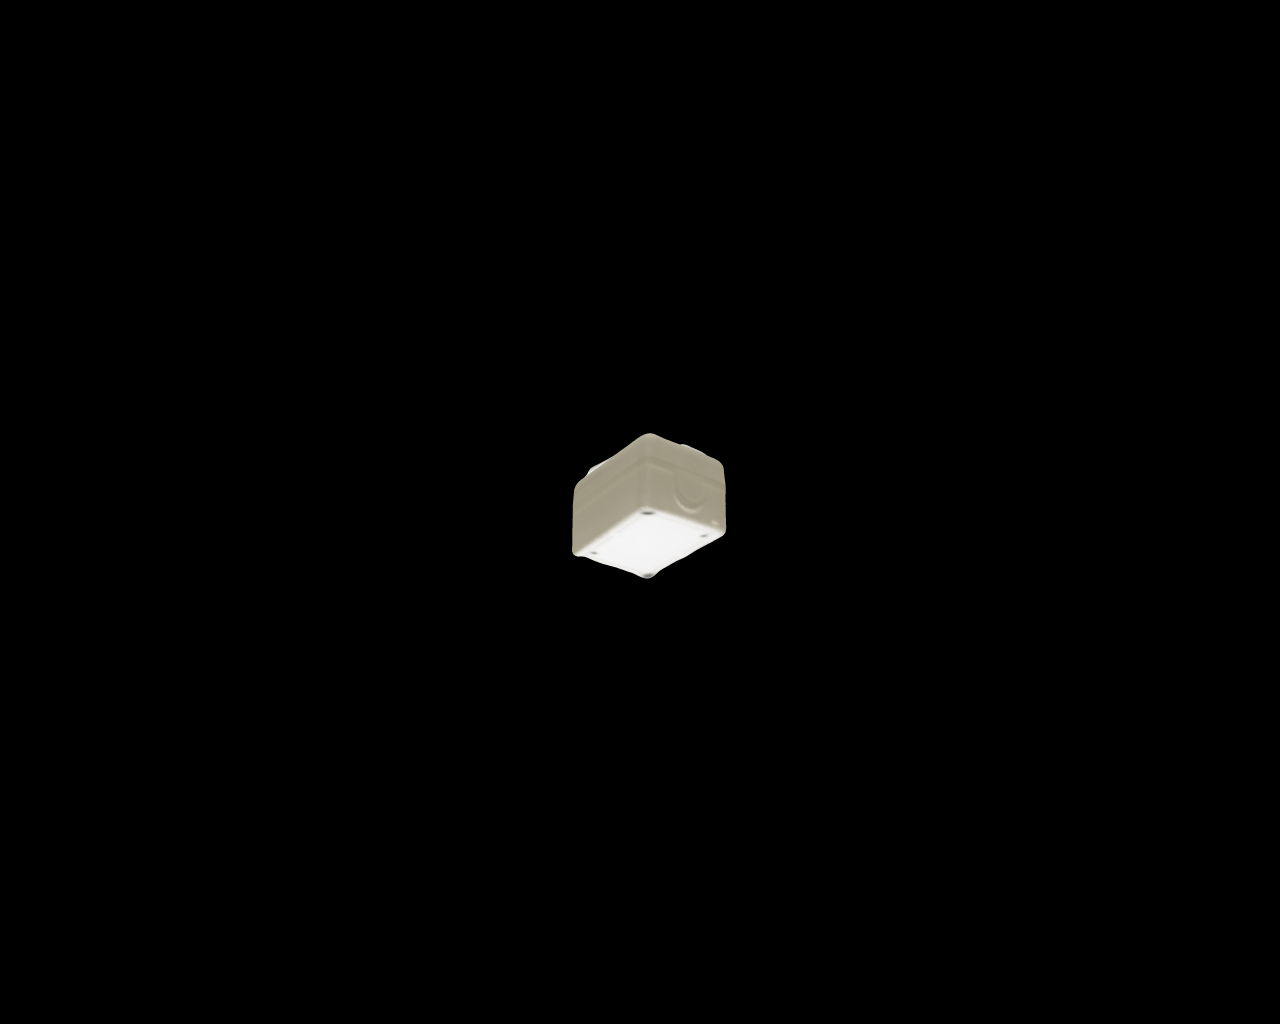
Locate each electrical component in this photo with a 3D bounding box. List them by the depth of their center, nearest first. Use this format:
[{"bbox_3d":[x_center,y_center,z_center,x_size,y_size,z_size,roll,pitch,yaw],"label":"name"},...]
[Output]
[{"bbox_3d":[0.001,-0.003,0.650,0.062,0.061,0.096,19,-34,-31],"label":"electrical component"}]
